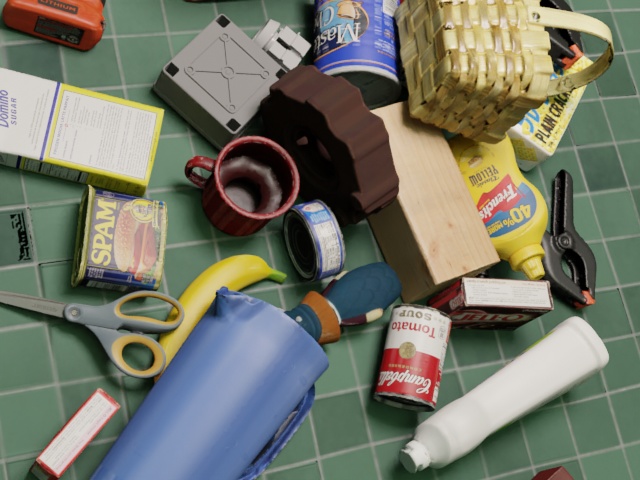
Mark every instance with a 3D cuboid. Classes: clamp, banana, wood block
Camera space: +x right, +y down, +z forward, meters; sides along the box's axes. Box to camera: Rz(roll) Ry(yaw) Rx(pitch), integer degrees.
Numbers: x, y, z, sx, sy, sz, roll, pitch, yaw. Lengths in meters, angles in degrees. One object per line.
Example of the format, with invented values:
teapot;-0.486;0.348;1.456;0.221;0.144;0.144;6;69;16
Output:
clamp;0.263;-0.304;1.315;0.164;0.036;0.210;-26;76;-39
banana;-0.115;0.075;1.109;0.069;0.037;0.197;47;63;-4
wood block;0.108;-0.045;1.205;0.090;0.091;0.206;-18;79;-25
clamp;0.274;0.003;1.280;0.120;0.039;0.171;-12;76;-18

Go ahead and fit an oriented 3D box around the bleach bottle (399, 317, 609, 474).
bleach bottle;0.192;0.176;1.153;0.250;0.103;0.068;-27;73;-27

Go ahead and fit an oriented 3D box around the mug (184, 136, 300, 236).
mug;-0.089;-0.057;1.139;0.117;0.082;0.093;19;66;-14

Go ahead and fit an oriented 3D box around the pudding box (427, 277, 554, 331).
pudding box;0.189;0.073;1.195;0.113;0.090;0.039;1;71;-20

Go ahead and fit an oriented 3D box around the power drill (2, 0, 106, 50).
power drill;-0.287;-0.313;1.166;0.184;0.057;0.187;16;67;-15

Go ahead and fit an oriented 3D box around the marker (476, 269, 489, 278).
marker;0.190;-0.009;1.263;0.020;0.020;0.121;10;69;-18

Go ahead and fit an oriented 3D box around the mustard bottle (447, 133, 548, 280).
mustard bottle;0.206;-0.038;1.227;0.096;0.058;0.192;-27;68;5

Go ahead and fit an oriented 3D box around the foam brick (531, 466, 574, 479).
foam brick;0.244;0.292;1.162;0.078;0.051;0.053;-34;85;-27

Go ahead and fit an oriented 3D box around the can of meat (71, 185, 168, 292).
can of meat;-0.204;0.003;1.090;0.083;0.058;0.102;10;69;-20

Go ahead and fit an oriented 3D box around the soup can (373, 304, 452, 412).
soup can;0.100;0.127;1.150;0.068;0.069;0.102;18;72;-14

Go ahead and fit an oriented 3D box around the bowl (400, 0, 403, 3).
bowl;0.077;-0.359;1.321;0.162;0.055;0.162;6;70;-19

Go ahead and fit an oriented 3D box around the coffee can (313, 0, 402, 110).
coffee can;0.043;-0.233;1.238;0.102;0.103;0.140;8;69;-18

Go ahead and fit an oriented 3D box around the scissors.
scissors;-0.235;0.092;1.055;0.201;0.016;0.096;-2;80;-6

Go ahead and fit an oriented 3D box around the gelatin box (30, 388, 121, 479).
gelatin box;-0.232;0.186;1.006;0.030;0.073;0.089;40;63;-3

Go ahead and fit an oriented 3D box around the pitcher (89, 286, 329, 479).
pitcher;-0.104;0.179;1.028;0.149;0.145;0.242;37;71;0

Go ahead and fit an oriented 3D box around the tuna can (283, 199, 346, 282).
tuna can;-0.008;0.001;1.148;0.033;0.086;0.086;-17;79;-23

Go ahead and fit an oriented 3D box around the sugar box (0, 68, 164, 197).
sugar box;-0.259;-0.111;1.115;0.176;0.048;0.093;13;68;-12
